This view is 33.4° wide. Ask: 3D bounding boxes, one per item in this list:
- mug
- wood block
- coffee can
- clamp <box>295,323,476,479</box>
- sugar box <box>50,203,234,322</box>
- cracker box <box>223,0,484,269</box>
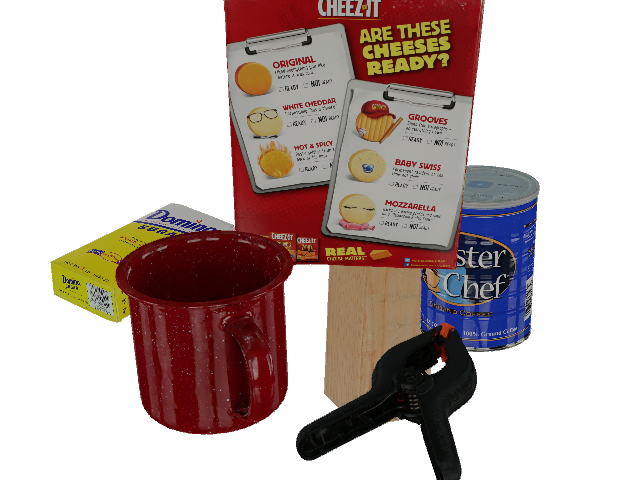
[{"bbox_3d":[-0.053,0.053,0.563,0.093,0.081,0.117,-15,27,-27],"label":"mug"},{"bbox_3d":[0.065,0.084,1.155,0.090,0.206,0.091,-5,19,-23],"label":"wood block"},{"bbox_3d":[0.141,0.014,0.956,0.103,0.140,0.103,-1,21,0],"label":"coffee can"},{"bbox_3d":[0.075,0.120,0.782,0.120,0.039,0.171,19,40,29],"label":"clamp"},{"bbox_3d":[-0.178,0.018,1.097,0.093,0.048,0.175,20,36,31],"label":"sugar box"},{"bbox_3d":[0.021,-0.084,0.741,0.164,0.214,0.072,2,35,2],"label":"cracker box"}]
